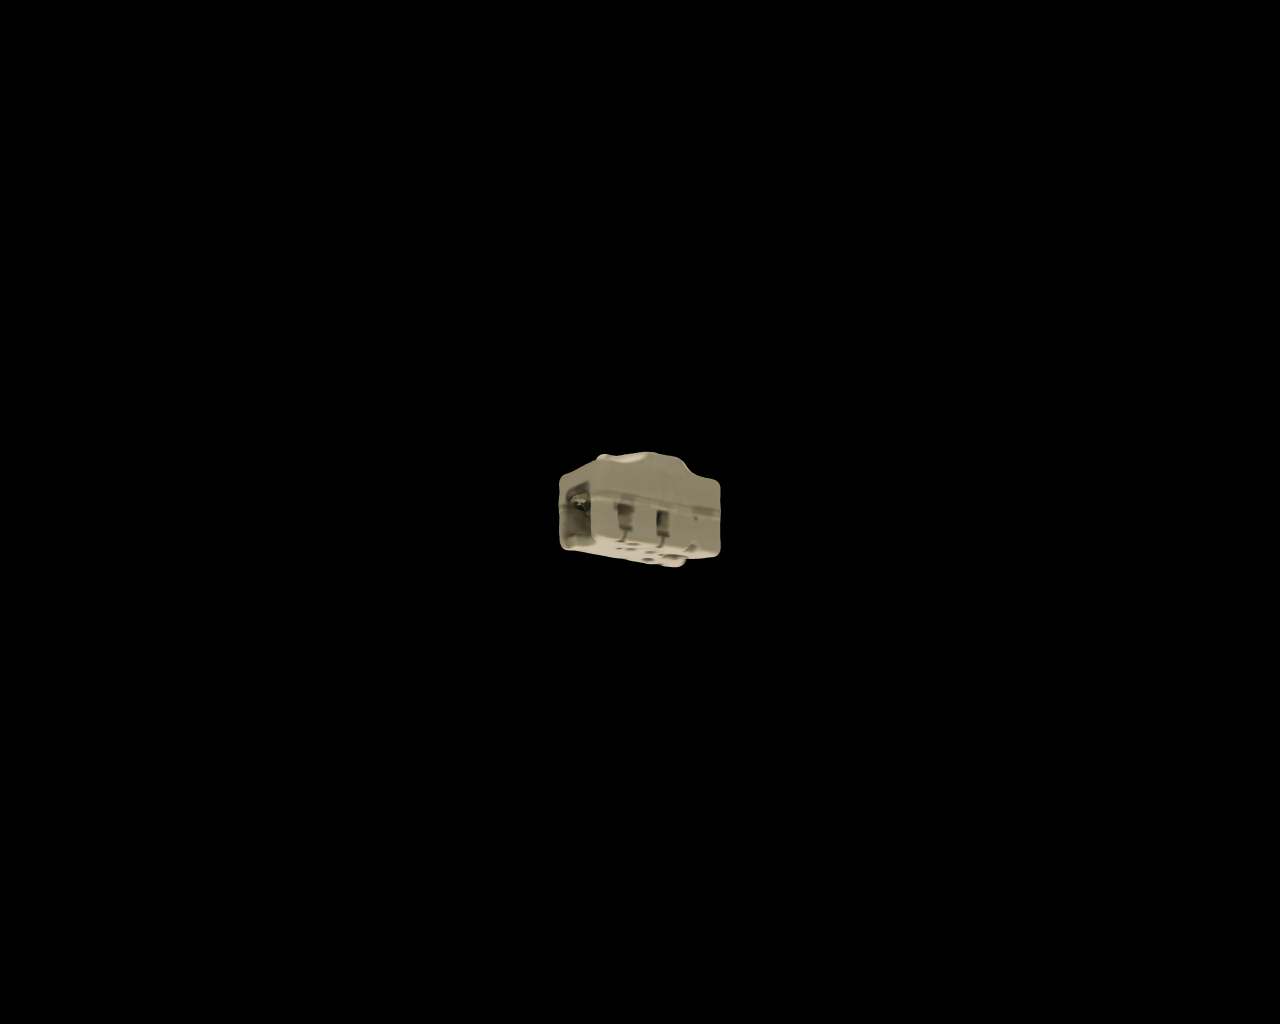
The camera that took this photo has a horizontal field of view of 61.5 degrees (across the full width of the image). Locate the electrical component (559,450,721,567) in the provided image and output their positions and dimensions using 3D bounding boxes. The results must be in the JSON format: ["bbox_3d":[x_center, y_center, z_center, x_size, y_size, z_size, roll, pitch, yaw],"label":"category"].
[{"bbox_3d":[0.001,-0.003,0.650,0.089,0.056,0.050,10,-18,-33],"label":"electrical component"}]
